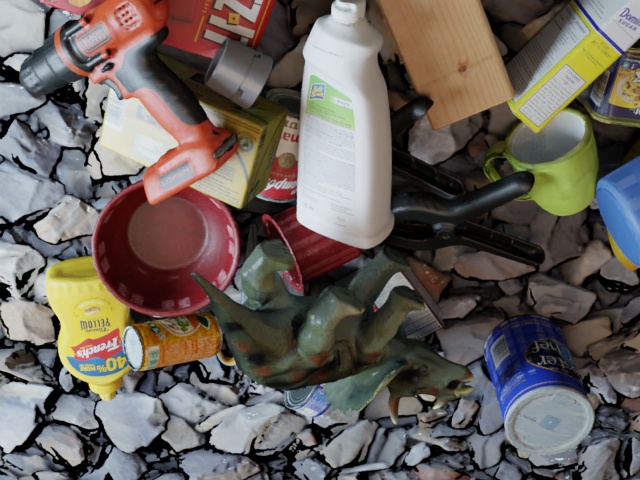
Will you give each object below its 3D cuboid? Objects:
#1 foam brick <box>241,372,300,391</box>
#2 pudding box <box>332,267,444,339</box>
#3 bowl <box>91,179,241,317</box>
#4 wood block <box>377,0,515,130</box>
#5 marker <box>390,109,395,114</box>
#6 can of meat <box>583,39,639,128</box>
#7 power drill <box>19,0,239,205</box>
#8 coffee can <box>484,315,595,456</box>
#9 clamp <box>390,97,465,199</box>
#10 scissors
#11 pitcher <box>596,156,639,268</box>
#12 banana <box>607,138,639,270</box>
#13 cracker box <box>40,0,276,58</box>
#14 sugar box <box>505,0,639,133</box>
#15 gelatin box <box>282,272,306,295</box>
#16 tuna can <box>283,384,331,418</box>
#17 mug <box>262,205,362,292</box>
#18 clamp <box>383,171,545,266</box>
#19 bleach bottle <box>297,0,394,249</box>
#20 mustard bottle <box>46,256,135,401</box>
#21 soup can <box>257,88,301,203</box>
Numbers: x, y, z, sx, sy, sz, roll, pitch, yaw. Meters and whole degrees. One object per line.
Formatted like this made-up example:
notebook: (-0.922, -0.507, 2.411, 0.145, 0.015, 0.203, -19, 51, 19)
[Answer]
foam brick: (-0.050, 0.135, 1.264, 0.078, 0.051, 0.053, 19, 120, -19)
pudding box: (0.081, 0.078, 1.262, 0.090, 0.039, 0.113, -30, 121, 14)
bowl: (-0.168, 0.001, 1.176, 0.162, 0.055, 0.162, -2, 109, -7)
wood block: (0.108, -0.225, 1.039, 0.091, 0.090, 0.206, -22, 121, 9)
marker: (0.058, -0.089, 1.165, 0.020, 0.020, 0.121, 14, 120, -12)
can of meat: (0.336, -0.166, 1.110, 0.102, 0.057, 0.084, 6, 120, -8)
power drill: (-0.179, -0.129, 1.006, 0.185, 0.057, 0.187, -23, 109, 34)
coffee can: (0.258, 0.171, 1.270, 0.103, 0.140, 0.103, -1, 123, -2)
clamp: (0.069, -0.087, 1.105, 0.172, 0.039, 0.120, -2, 124, 46)
scissors: (-0.067, 0.073, 1.264, 0.096, 0.016, 0.202, 15, 121, -14)
pitcher: (0.419, -0.064, 1.116, 0.243, 0.145, 0.149, -27, 116, 1)
banana: (0.357, -0.049, 1.196, 0.069, 0.037, 0.198, 8, 122, -7)
cracker box: (-0.140, -0.272, 1.006, 0.213, 0.072, 0.164, 16, 121, -14)
sugar box: (0.259, -0.196, 1.064, 0.048, 0.093, 0.176, 38, 114, -25)
gelatin box: (-0.030, 0.076, 1.223, 0.030, 0.089, 0.073, 1, 122, -2)
tuna can: (-0.007, 0.170, 1.287, 0.033, 0.086, 0.086, 29, 116, -22)
mug: (-0.008, 0.001, 1.178, 0.081, 0.093, 0.117, -26, 165, -14)
clamp: (0.148, -0.015, 1.183, 0.210, 0.036, 0.164, -4, 146, 22)
bleach bottle: (0.029, -0.117, 1.035, 0.103, 0.068, 0.251, 21, 131, 23)
mustard bottle: (-0.260, 0.111, 1.252, 0.096, 0.058, 0.192, -7, 124, -9)
soup can: (-0.040, -0.100, 1.124, 0.068, 0.068, 0.102, 13, 120, -11)
